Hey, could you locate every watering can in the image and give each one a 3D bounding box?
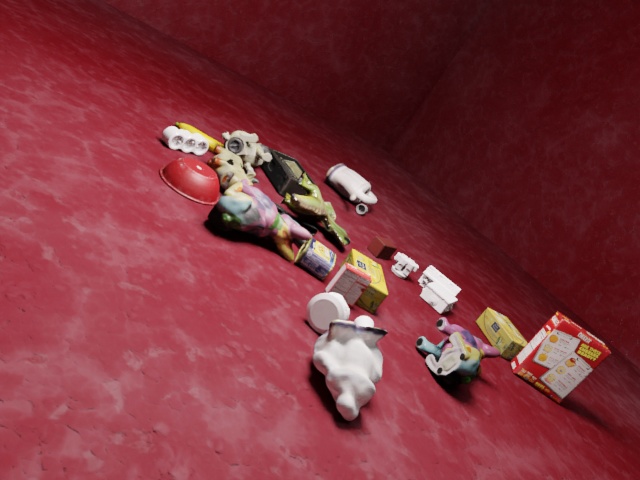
[{"bbox_3d":[0.116,-0.214,2.033,0.226,0.103,0.348,38,14,15],"label":"watering can"}]

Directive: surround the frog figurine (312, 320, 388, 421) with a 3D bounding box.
[{"bbox_3d":[0.049,0.230,0.887,0.136,0.121,0.163,31,52,-38],"label":"frog figurine"}]

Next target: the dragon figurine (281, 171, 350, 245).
[{"bbox_3d":[0.005,-0.075,1.496,0.241,0.121,0.415,40,10,-10],"label":"dragon figurine"}]
